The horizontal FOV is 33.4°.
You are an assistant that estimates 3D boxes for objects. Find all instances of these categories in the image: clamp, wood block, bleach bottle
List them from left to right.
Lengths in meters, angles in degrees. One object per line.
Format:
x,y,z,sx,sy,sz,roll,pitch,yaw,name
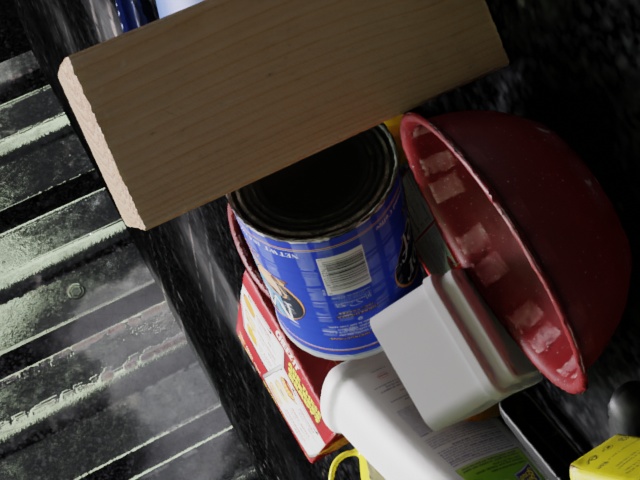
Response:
-0.022,-0.089,0.558,0.091,0.206,0.090,66,166,-9,wood block
0.106,0.173,0.765,0.251,0.102,0.068,45,142,45,bleach bottle
0.181,0.176,0.641,0.210,0.036,0.165,67,165,-4,clamp

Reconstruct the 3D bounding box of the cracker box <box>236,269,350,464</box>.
-0.009,0.114,1.011,0.164,0.072,0.214,59,165,13,cracker box

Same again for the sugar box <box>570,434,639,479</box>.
0.194,0.144,0.479,0.176,0.048,0.093,-9,107,64,sugar box

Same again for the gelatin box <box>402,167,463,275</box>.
0.080,-0.014,0.689,0.073,0.030,0.089,63,166,9,gelatin box

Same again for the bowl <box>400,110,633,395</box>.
0.104,-0.006,0.527,0.162,0.055,0.162,58,177,5,bowl

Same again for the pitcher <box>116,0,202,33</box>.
-0.059,-0.186,0.672,0.145,0.149,0.243,-123,17,-55,pitcher

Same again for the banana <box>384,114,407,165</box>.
0.017,-0.068,0.736,0.198,0.069,0.037,6,111,52,banana

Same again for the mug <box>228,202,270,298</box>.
-0.005,0.001,0.800,0.117,0.081,0.093,59,156,10,mug

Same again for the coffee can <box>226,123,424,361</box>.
0.007,-0.002,0.665,0.103,0.102,0.140,54,170,35,coffee can
